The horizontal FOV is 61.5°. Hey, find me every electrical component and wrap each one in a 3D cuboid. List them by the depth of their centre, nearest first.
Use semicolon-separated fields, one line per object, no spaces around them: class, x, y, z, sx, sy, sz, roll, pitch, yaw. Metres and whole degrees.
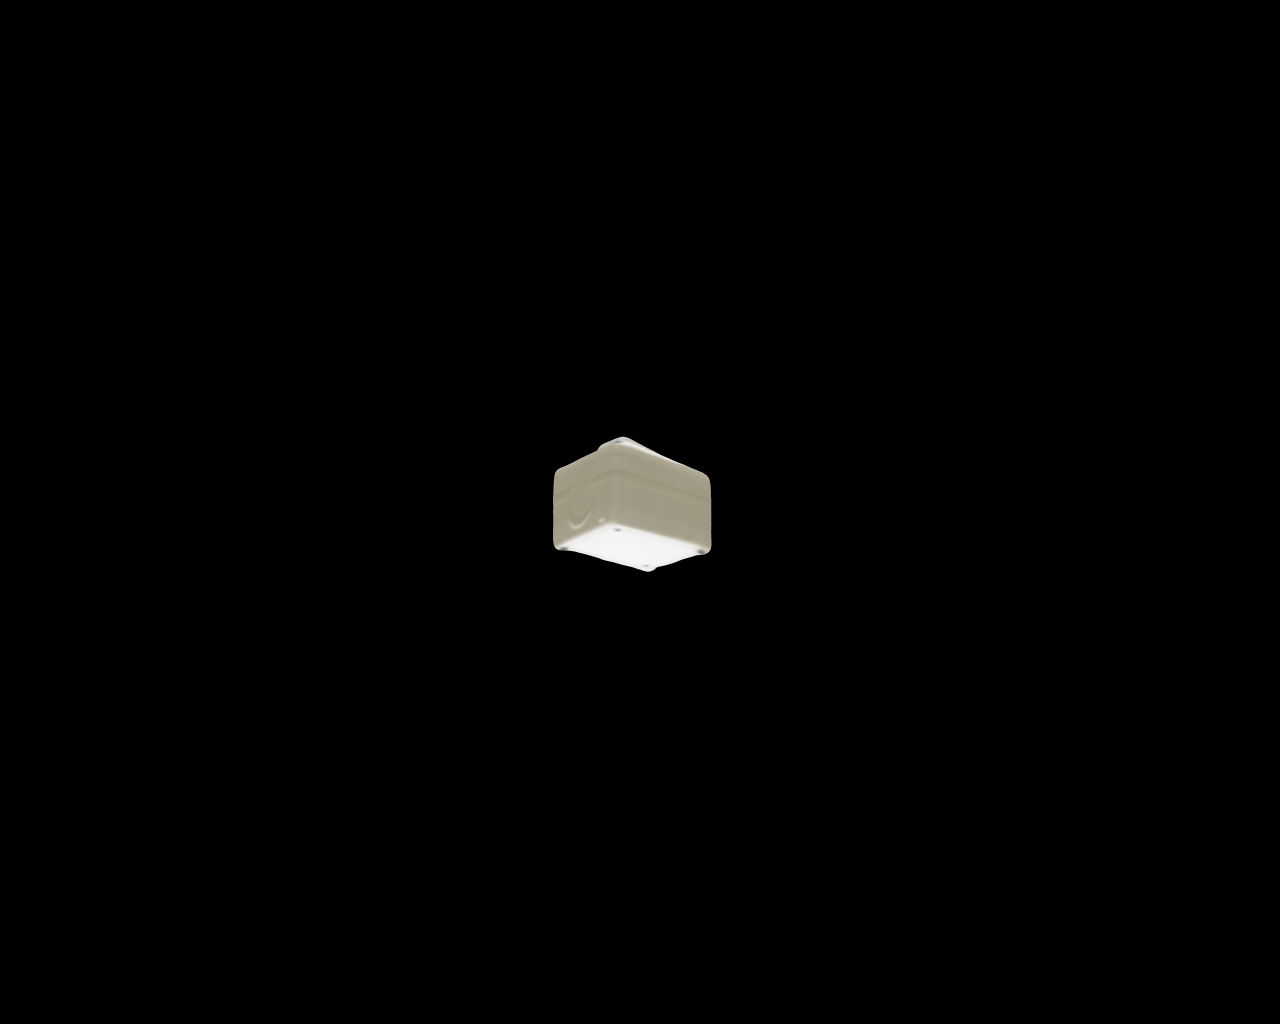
electrical component;0.001;-0.003;0.650;0.096;0.061;0.061;17;-27;-38
